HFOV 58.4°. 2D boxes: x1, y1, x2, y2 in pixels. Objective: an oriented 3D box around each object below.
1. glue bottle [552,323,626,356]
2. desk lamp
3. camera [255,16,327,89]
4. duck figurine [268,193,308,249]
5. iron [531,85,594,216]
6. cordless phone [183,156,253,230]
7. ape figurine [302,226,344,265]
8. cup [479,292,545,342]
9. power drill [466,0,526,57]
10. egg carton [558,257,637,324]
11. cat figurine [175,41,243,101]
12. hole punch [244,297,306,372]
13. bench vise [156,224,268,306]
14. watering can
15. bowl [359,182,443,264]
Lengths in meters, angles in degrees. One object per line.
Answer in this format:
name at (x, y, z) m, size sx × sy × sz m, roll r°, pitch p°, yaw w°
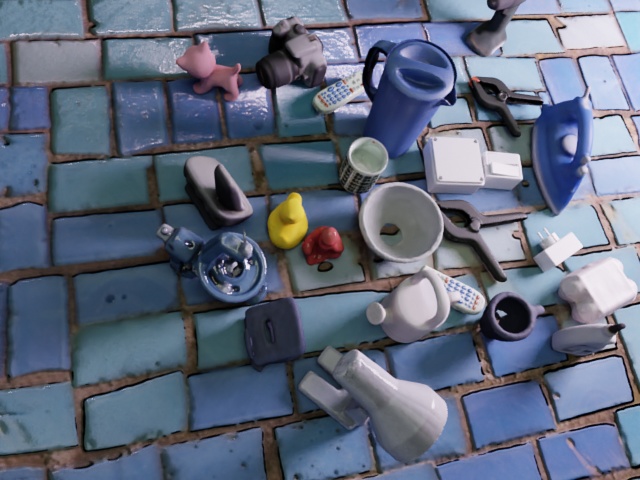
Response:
glue bottle at (0.502, 0.177, 1.051) m, size 0.078 × 0.173 × 0.037 m, roll 12°, pitch 68°, yaw -5°
desk lamp at (0.079, 0.254, 0.920) m, size 0.203 × 0.213 × 0.118 m, roll 36°, pitch 67°, yaw 5°
camera at (-0.071, -0.386, 1.198) m, size 0.137 × 0.100 × 0.143 m, roll -29°, pitch 77°, yaw -19°
duck figurine at (-0.057, -0.040, 1.076) m, size 0.077 × 0.086 × 0.104 m, roll 15°, pitch 67°, yaw -4°
iron at (0.536, -0.193, 1.216) m, size 0.119 × 0.141 × 0.258 m, roll 10°, pitch 68°, yaw -6°
cordless phone at (-0.183, -0.109, 1.025) m, size 0.094 × 0.185 × 0.147 m, roll -35°, pitch 79°, yaw -20°
ape figurine at (0.010, 0.004, 1.069) m, size 0.078 × 0.092 × 0.076 m, roll 20°, pitch 67°, yaw -2°
cup at (0.352, 0.149, 1.076) m, size 0.118 × 0.095 × 0.091 m, roll -11°, pitch 72°, yaw -14°
power drill at (0.411, -0.515, 1.280) m, size 0.075 × 0.208 × 0.230 m, roll 44°, pitch 68°, yaw 8°
egg carton at (0.556, 0.099, 1.147) m, size 0.150 × 0.069 × 0.107 m, roll -24°, pitch 75°, yaw -18°
cat figurine at (-0.219, -0.345, 1.145) m, size 0.128 × 0.117 × 0.067 m, roll 9°, pitch 68°, yaw -7°
hole punch at (-0.080, 0.163, 0.992) m, size 0.101 × 0.091 × 0.108 m, roll -9°, pitch 71°, yaw -14°
bench vise at (-0.181, 0.033, 0.953) m, size 0.207 × 0.219 × 0.121 m, roll 11°, pitch 68°, yaw -6°
watering can at (0.168, 0.117, 1.000) m, size 0.173 × 0.194 × 0.101 m, roll -33°, pitch 78°, yaw -20°
bowl at (0.150, -0.024, 1.115) m, size 0.167 × 0.074 × 0.167 m, roll 4°, pitch 69°, yaw -9°
